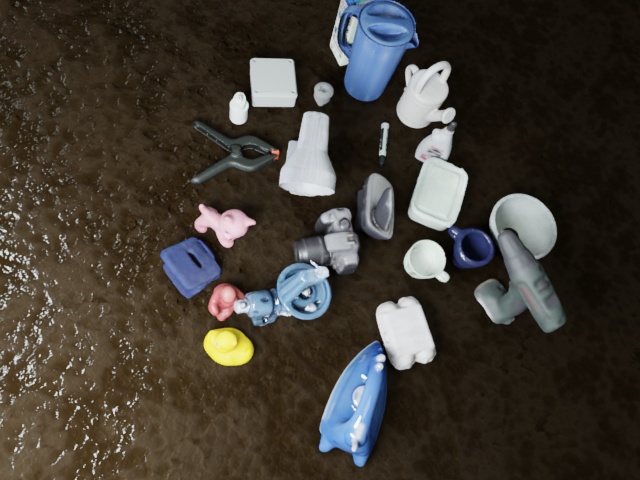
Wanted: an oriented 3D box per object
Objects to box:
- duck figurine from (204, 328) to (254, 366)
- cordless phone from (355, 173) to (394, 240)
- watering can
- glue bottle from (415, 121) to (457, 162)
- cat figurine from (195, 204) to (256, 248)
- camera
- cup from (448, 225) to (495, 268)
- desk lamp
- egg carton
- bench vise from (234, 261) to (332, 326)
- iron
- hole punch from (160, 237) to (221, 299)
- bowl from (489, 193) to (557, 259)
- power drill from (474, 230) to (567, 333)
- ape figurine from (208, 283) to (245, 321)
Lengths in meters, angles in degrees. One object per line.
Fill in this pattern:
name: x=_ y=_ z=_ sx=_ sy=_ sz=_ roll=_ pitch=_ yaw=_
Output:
duck figurine: x=-0.184 y=0.211 z=1.161 sx=0.104 sy=0.086 sz=0.077 roll=21 pitch=68 yaw=-2
cordless phone: x=0.142 y=-0.093 z=1.281 sx=0.094 sy=0.185 sz=0.147 roll=5 pitch=69 yaw=-8
watering can: x=0.267 y=-0.361 z=1.398 sx=0.173 sy=0.194 sz=0.101 roll=39 pitch=68 yaw=6
glue bottle: x=0.288 y=-0.235 z=1.367 sx=0.078 sy=0.173 sz=0.037 roll=19 pitch=68 yaw=-3
cat figurine: x=-0.206 y=-0.040 z=1.233 sx=0.128 sy=0.117 sz=0.067 roll=28 pitch=68 yaw=1
camera: x=0.012 y=0.005 z=1.266 sx=0.137 sy=0.100 sz=0.143 roll=-8 pitch=71 yaw=-13
cup: x=0.332 y=0.021 z=1.322 sx=0.117 sy=0.095 sz=0.092 roll=41 pitch=68 yaw=6
desk lamp: x=-0.027 y=-0.173 z=1.264 sx=0.118 sy=0.213 sz=0.203 roll=8 pitch=69 yaw=-7
egg carton: x=0.184 y=0.201 z=1.242 sx=0.107 sy=0.069 sz=0.150 roll=-13 pitch=73 yaw=-15
bench vise: x=-0.059 y=0.116 z=1.147 sx=0.208 sy=0.219 sz=0.121 roll=-30 pitch=77 yaw=-19
iron: x=0.090 y=0.310 z=1.145 sx=0.118 sy=0.141 sz=0.258 roll=22 pitch=68 yaw=-2
hole punch: x=-0.270 y=0.050 z=1.202 sx=0.101 sy=0.091 sz=0.108 roll=-37 pitch=80 yaw=-20
bowl: x=0.475 y=-0.022 z=1.375 sx=0.167 sy=0.074 sz=0.167 roll=4 pitch=69 yaw=-9
power drill: x=0.423 y=0.104 z=1.247 sx=0.076 sy=0.208 sz=0.229 roll=-31 pitch=78 yaw=-19
ape figurine: x=-0.193 y=0.121 z=1.190 sx=0.078 sy=0.092 sz=0.076 roll=-2 pitch=70 yaw=-11
